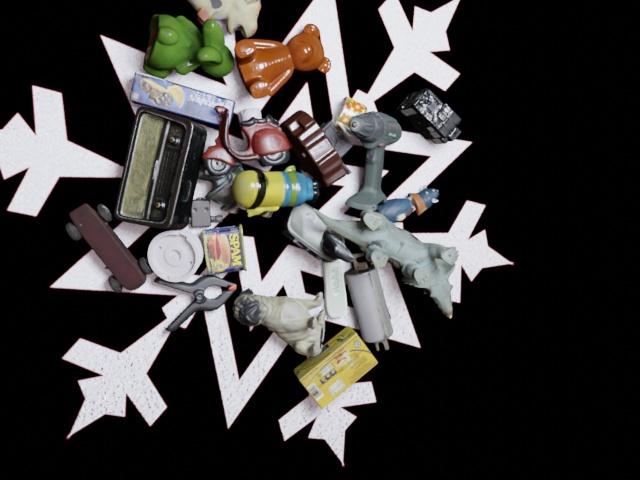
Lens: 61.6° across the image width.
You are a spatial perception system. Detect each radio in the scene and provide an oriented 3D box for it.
[{"bbox_3d":[-0.314,-0.136,1.070,0.131,0.073,0.229,15,95,14],"label":"radio"}]

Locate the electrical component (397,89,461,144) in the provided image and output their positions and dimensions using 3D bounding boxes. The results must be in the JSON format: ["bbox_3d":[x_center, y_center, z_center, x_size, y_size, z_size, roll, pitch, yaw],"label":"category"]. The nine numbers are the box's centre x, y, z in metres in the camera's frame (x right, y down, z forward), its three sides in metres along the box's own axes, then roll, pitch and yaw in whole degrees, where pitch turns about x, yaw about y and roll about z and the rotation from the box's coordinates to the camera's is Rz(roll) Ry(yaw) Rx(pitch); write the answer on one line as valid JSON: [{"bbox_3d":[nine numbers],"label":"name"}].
[{"bbox_3d":[0.250,-0.272,1.202,0.134,0.115,0.058,41,91,-16],"label":"electrical component"}]

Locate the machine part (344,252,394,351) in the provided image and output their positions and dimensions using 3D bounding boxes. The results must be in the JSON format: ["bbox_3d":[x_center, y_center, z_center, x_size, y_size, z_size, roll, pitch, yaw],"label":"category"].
[{"bbox_3d":[0.113,0.145,1.241,0.079,0.079,0.243,-19,102,-12],"label":"machine part"}]

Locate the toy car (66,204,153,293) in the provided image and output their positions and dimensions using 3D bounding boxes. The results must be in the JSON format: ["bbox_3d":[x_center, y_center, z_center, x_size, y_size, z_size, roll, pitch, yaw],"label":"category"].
[{"bbox_3d":[-0.428,0.016,1.096,0.089,0.053,0.202,-32,108,3],"label":"toy car"}]

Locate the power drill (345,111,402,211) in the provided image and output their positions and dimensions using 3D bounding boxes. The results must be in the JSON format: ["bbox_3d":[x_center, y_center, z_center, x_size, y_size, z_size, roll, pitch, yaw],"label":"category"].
[{"bbox_3d":[0.104,-0.171,1.147,0.086,0.232,0.207,10,110,24],"label":"power drill"}]

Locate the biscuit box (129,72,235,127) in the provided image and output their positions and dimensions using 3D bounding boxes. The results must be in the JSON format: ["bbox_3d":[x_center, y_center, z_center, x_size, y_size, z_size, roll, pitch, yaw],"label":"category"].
[{"bbox_3d":[-0.277,-0.280,1.090,0.203,0.063,0.059,13,96,-16],"label":"biscuit box"}]

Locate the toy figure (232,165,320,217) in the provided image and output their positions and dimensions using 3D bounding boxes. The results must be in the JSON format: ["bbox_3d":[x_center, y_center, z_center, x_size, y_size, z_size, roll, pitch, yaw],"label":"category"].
[{"bbox_3d":[-0.089,-0.105,1.084,0.180,0.089,0.082,-3,54,-18],"label":"toy figure"}]

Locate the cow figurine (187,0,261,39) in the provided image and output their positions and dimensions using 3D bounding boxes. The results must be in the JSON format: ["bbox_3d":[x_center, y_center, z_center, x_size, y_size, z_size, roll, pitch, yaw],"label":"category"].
[{"bbox_3d":[-0.202,-0.487,1.076,0.127,0.085,0.194,-43,104,1],"label":"cow figurine"}]

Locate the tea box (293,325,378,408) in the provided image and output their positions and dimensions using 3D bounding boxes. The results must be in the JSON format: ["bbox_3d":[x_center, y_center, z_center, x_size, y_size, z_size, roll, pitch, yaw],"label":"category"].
[{"bbox_3d":[0.036,0.292,1.244,0.170,0.068,0.098,-36,105,-9],"label":"tea box"}]

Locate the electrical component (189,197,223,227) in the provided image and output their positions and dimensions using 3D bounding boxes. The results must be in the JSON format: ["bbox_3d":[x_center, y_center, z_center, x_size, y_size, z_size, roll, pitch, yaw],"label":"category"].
[{"bbox_3d":[-0.255,-0.059,1.146,0.094,0.021,0.063,-2,97,-14],"label":"electrical component"}]

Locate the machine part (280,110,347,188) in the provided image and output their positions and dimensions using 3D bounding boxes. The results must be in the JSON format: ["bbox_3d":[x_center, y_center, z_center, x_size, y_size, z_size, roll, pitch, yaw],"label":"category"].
[{"bbox_3d":[-0.017,-0.187,1.117,0.056,0.179,0.179,-36,105,-6],"label":"machine part"}]

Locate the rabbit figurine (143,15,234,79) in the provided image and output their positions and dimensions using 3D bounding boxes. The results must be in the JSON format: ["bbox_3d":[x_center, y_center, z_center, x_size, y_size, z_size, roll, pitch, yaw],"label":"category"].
[{"bbox_3d":[-0.242,-0.379,1.056,0.170,0.159,0.121,9,85,-31],"label":"rabbit figurine"}]

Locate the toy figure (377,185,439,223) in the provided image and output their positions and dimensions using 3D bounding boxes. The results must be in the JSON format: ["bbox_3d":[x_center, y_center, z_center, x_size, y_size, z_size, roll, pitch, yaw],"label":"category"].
[{"bbox_3d":[0.202,-0.080,1.243,0.154,0.058,0.064,-18,79,-8],"label":"toy figure"}]

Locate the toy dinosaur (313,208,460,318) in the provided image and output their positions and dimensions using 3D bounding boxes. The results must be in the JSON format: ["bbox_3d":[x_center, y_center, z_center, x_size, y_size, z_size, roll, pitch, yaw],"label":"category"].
[{"bbox_3d":[0.160,0.017,1.190,0.405,0.192,0.131,32,86,-7],"label":"toy dinosaur"}]

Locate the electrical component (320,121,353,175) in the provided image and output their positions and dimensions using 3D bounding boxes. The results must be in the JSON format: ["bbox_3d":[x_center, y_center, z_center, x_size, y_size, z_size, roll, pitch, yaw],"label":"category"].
[{"bbox_3d":[0.038,-0.201,1.177,0.048,0.075,0.119,-45,102,-4],"label":"electrical component"}]

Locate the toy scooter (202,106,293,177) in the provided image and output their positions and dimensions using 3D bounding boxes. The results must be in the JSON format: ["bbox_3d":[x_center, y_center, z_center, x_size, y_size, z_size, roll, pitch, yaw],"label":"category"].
[{"bbox_3d":[-0.150,-0.206,1.072,0.184,0.075,0.135,-12,101,-14],"label":"toy scooter"}]

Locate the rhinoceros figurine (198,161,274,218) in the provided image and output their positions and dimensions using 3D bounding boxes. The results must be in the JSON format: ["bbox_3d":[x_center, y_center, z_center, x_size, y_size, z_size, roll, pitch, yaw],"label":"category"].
[{"bbox_3d":[-0.173,-0.109,1.135,0.190,0.073,0.112,14,95,-16],"label":"rhinoceros figurine"}]

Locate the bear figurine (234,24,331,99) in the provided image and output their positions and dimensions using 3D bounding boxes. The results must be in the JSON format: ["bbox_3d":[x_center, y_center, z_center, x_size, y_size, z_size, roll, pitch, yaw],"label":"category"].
[{"bbox_3d":[-0.070,-0.369,1.102,0.196,0.132,0.120,-19,106,-5],"label":"bear figurine"}]

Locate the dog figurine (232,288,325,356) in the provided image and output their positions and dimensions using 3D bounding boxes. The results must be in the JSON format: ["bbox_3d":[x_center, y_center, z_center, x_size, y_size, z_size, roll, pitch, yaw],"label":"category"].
[{"bbox_3d":[-0.090,0.188,1.199,0.191,0.121,0.172,2,118,11],"label":"dog figurine"}]

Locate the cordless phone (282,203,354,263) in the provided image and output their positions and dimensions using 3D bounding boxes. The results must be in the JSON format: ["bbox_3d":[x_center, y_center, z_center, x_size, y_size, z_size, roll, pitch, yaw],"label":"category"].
[{"bbox_3d":[-0.003,-0.004,1.136,0.146,0.184,0.088,37,92,-17],"label":"cordless phone"}]
